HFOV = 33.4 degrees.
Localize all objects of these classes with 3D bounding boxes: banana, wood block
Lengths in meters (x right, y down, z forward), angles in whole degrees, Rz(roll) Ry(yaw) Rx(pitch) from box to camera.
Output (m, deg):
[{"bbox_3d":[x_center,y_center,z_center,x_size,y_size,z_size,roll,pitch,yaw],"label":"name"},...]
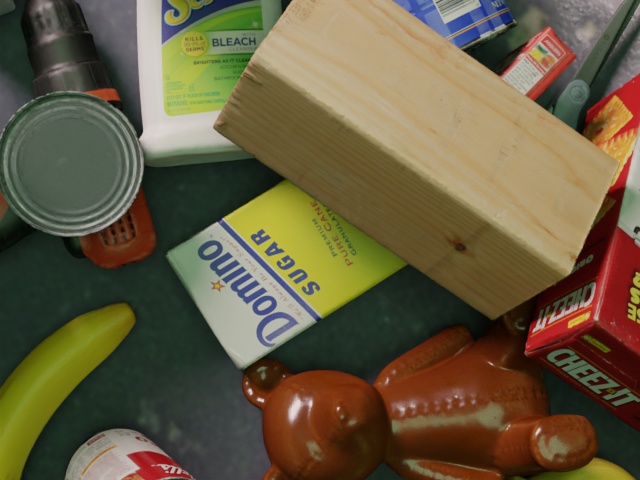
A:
[{"bbox_3d":[-0.186,0.124,0.692,0.069,0.037,0.198,22,89,-29],"label":"banana"},{"bbox_3d":[0.054,-0.055,0.621,0.206,0.091,0.090,35,60,-5],"label":"wood block"}]

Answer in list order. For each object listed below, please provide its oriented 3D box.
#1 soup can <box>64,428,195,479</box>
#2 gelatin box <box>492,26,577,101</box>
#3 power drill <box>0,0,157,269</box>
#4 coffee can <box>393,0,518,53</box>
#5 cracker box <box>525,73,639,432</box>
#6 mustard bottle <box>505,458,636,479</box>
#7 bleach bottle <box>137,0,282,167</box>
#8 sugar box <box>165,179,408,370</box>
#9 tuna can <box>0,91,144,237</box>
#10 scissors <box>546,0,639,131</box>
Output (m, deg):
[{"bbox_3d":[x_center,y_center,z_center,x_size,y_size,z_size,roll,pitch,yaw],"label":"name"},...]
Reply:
[{"bbox_3d":[-0.112,0.162,0.658,0.068,0.102,0.068,-5,101,-28],"label":"soup can"},{"bbox_3d":[0.121,-0.098,0.703,0.073,0.089,0.030,-45,94,-6],"label":"gelatin box"},{"bbox_3d":[-0.213,-0.052,0.675,0.187,0.057,0.184,-18,90,-7],"label":"power drill"},{"bbox_3d":[0.050,-0.177,0.687,0.102,0.103,0.140,-28,94,-7],"label":"coffee can"},{"bbox_3d":[0.229,0.020,0.675,0.164,0.072,0.213,34,54,-14],"label":"cracker box"},{"bbox_3d":[0.194,0.201,0.729,0.191,0.058,0.096,19,93,-8],"label":"mustard bottle"},{"bbox_3d":[-0.079,-0.178,0.691,0.102,0.068,0.251,-6,88,-7],"label":"bleach bottle"},{"bbox_3d":[-0.005,0.001,0.709,0.176,0.048,0.093,-33,94,-8],"label":"sugar box"},{"bbox_3d":[-0.149,-0.045,0.640,0.086,0.034,0.086,0,91,-10],"label":"tuna can"},{"bbox_3d":[0.186,-0.083,0.750,0.201,0.016,0.096,-42,97,-6],"label":"scissors"}]
